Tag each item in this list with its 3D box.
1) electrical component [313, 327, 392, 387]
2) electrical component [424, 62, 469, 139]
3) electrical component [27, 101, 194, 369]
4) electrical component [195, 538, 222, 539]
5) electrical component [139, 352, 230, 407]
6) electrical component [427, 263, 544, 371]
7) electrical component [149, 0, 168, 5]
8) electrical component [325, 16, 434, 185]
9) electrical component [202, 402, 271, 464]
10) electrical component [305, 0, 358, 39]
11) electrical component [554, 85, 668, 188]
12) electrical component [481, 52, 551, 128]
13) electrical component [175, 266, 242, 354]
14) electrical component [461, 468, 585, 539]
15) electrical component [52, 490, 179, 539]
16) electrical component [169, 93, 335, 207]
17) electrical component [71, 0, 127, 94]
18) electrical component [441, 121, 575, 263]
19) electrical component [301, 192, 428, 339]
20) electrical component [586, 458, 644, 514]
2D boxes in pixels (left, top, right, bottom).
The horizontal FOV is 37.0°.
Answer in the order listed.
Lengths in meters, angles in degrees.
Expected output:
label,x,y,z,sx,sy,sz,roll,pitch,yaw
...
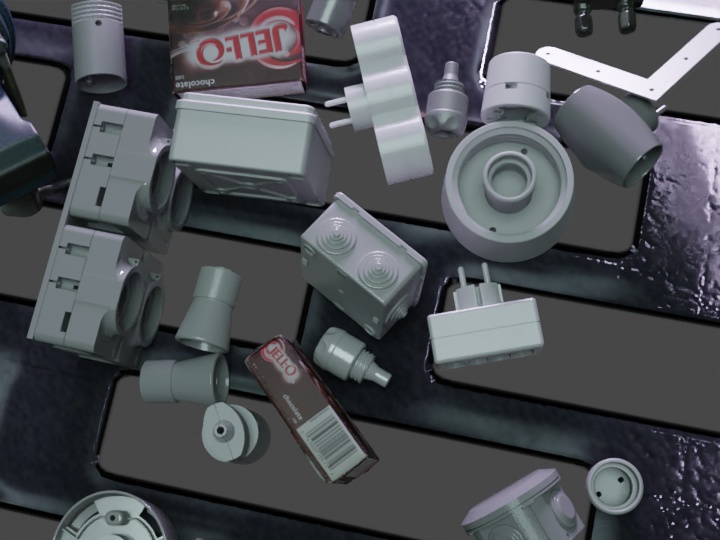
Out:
label,x,y,z,sx,sy,sz,roll,pitch,yaw
electrical component,-0.004,0.072,0.842,0.061,0.035,0.035,29,82,9
electrical component,0.072,-0.140,0.880,0.035,0.035,0.061,6,76,8
electrical component,-0.188,-0.023,0.846,0.060,0.105,0.186,11,79,9
electrical component,-0.120,0.260,0.791,0.057,0.078,0.113,32,83,14
electrical component,-0.141,0.088,0.851,0.065,0.044,0.044,-2,77,11
electrical component,0.094,0.032,0.833,0.083,0.047,0.075,-10,77,4
electrical component,-0.149,-0.260,0.905,0.076,0.083,0.047,9,79,8
electrical component,0.009,-0.135,0.876,0.074,0.052,0.138,-13,77,3
electrical component,-0.097,0.124,0.817,0.043,0.081,0.043,-1,78,6
electrical component,-0.020,-0.229,0.907,0.044,0.044,0.065,21,85,10
electrical component,0.209,-0.115,0.853,0.079,0.044,0.077,-35,65,-18
electrical component,0.127,-0.143,0.865,0.055,0.055,0.047,5,75,7
electrical component,-0.118,0.030,0.861,0.044,0.044,0.065,11,75,9
electrical component,0.118,0.182,0.782,0.080,0.080,0.051,-31,81,-1
electrical component,-0.185,0.217,0.815,0.099,0.064,0.099,-1,78,6
electrical component,-0.083,-0.092,0.849,0.109,0.108,0.056,7,81,8
electrical component,-0.224,-0.197,0.920,0.043,0.043,0.081,-8,77,5
electrical component,0.117,-0.065,0.845,0.108,0.060,0.108,-1,78,6
electrical component,0.000,0.000,0.825,0.100,0.099,0.048,39,72,13
electrical component,0.186,0.160,0.795,0.040,0.046,0.040,-1,78,6
